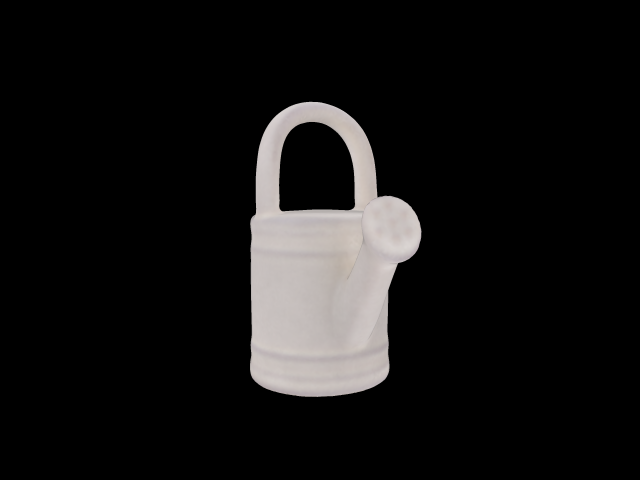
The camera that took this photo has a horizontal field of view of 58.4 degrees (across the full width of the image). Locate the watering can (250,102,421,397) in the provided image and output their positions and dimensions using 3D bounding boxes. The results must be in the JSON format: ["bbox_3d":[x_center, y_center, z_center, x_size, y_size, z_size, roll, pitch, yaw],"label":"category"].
[{"bbox_3d":[0.006,0.001,0.401,0.172,0.194,0.101,4,7,40],"label":"watering can"}]
